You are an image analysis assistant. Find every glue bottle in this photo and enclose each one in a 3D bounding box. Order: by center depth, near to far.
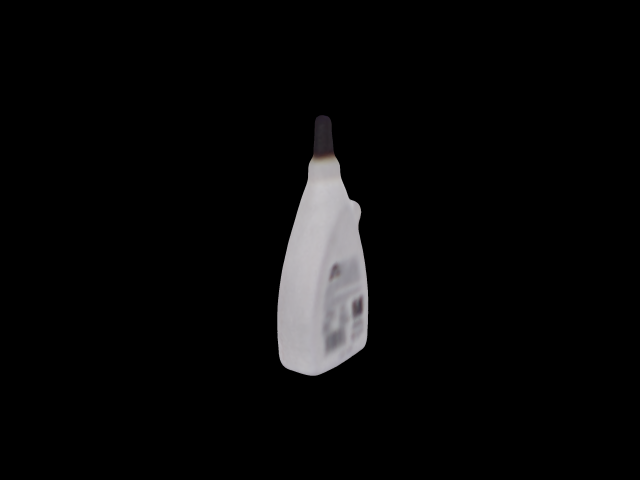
[{"bbox_3d":[0.004,0.001,0.400,0.037,0.173,0.078,8,14,35],"label":"glue bottle"}]
